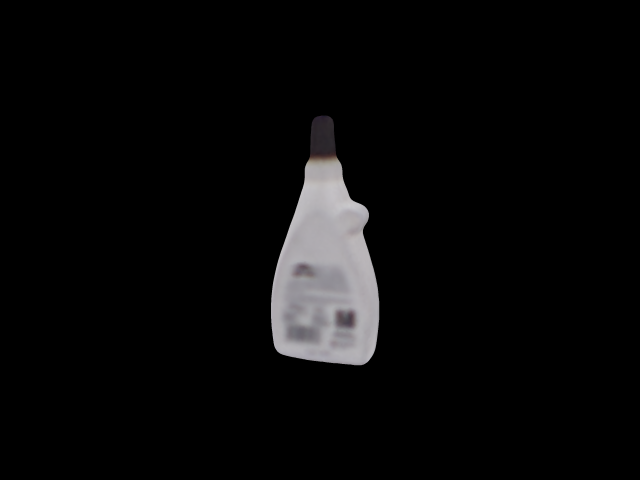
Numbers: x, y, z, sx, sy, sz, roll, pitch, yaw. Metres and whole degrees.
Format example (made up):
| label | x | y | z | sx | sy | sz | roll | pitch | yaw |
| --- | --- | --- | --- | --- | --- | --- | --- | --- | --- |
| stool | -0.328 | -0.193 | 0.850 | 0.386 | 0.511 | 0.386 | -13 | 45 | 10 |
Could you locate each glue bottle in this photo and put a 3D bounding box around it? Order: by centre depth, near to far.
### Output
| label | x | y | z | sx | sy | sz | roll | pitch | yaw |
| --- | --- | --- | --- | --- | --- | --- | --- | --- | --- |
| glue bottle | 0.004 | 0.001 | 0.400 | 0.078 | 0.173 | 0.037 | 5 | 19 | 15 |
